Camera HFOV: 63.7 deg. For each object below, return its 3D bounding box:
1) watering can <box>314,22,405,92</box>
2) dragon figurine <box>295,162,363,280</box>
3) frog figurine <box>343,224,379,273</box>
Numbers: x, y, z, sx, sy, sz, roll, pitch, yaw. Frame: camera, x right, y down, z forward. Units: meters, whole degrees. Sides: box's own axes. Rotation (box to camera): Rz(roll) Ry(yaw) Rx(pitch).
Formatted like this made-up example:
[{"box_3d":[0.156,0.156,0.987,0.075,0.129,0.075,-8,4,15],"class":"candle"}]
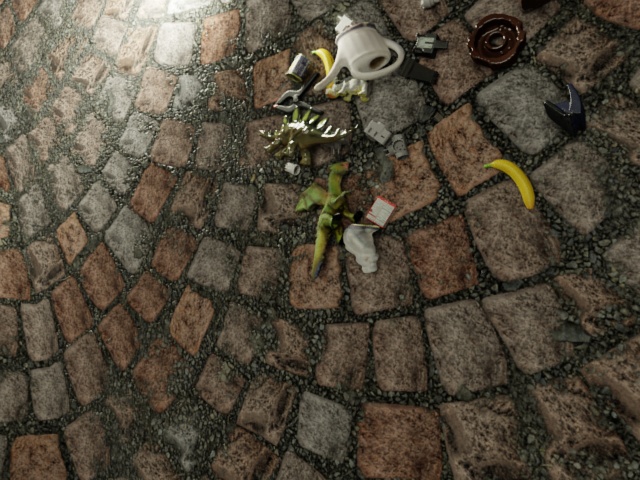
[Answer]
[{"box_3d":[0.116,-0.633,1.778,0.348,0.102,0.228,-18,64,-8],"class":"watering can"},{"box_3d":[0.005,-0.091,1.800,0.246,0.121,0.409,34,95,43],"class":"dragon figurine"},{"box_3d":[0.134,0.027,1.690,0.137,0.122,0.159,6,91,53],"class":"frog figurine"}]
